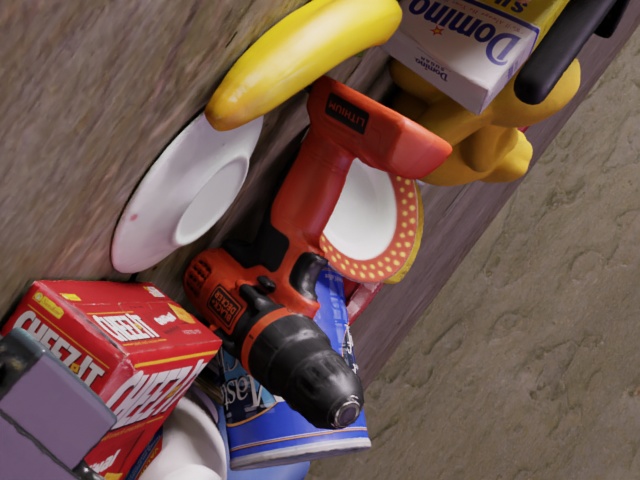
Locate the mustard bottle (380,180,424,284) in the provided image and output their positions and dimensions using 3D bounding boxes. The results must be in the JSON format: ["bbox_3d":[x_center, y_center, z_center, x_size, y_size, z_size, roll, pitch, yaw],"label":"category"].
[{"bbox_3d":[0.023,-0.018,0.863,0.191,0.058,0.096,12,89,-62],"label":"mustard bottle"}]

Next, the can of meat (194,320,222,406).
[{"bbox_3d":[-0.073,0.089,0.884,0.084,0.057,0.102,-53,170,-12],"label":"can of meat"}]

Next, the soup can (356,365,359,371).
[{"bbox_3d":[-0.015,0.156,1.114,0.102,0.068,0.068,-54,169,4],"label":"soup can"}]

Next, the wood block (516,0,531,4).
[{"bbox_3d":[0.160,-0.248,0.693,0.205,0.090,0.091,-43,165,-40],"label":"wood block"}]

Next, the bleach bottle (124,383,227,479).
[{"bbox_3d":[-0.100,0.157,0.718,0.102,0.068,0.251,-51,-168,-8],"label":"bleach bottle"}]

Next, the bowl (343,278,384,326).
[{"bbox_3d":[0.038,0.034,1.173,0.162,0.055,0.162,-50,169,-14],"label":"bowl"}]

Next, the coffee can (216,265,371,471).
[{"bbox_3d":[-0.025,0.091,0.781,0.103,0.140,0.103,-9,166,-2],"label":"coffee can"}]

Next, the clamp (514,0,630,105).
[{"bbox_3d":[0.204,-0.189,0.715,0.164,0.036,0.210,-45,165,-41],"label":"clamp"}]

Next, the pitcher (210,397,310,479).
[{"bbox_3d":[-0.136,0.232,0.929,0.242,0.145,0.149,-38,150,-42],"label":"pitcher"}]

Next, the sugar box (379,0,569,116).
[{"bbox_3d":[0.132,-0.184,0.771,0.176,0.093,0.048,-50,168,-17],"label":"sugar box"}]

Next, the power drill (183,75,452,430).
[{"bbox_3d":[0.002,0.003,0.664,0.057,0.185,0.188,25,99,-44],"label":"power drill"}]

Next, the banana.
[{"bbox_3d":[0.004,-0.111,0.614,0.197,0.037,0.070,-36,159,-56],"label":"banana"}]

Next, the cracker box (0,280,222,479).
[{"bbox_3d":[-0.159,0.127,0.602,0.214,0.072,0.164,-54,170,5],"label":"cracker box"}]

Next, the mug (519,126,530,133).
[{"bbox_3d":[0.205,-0.166,1.189,0.082,0.093,0.117,-51,-154,18],"label":"mug"}]
